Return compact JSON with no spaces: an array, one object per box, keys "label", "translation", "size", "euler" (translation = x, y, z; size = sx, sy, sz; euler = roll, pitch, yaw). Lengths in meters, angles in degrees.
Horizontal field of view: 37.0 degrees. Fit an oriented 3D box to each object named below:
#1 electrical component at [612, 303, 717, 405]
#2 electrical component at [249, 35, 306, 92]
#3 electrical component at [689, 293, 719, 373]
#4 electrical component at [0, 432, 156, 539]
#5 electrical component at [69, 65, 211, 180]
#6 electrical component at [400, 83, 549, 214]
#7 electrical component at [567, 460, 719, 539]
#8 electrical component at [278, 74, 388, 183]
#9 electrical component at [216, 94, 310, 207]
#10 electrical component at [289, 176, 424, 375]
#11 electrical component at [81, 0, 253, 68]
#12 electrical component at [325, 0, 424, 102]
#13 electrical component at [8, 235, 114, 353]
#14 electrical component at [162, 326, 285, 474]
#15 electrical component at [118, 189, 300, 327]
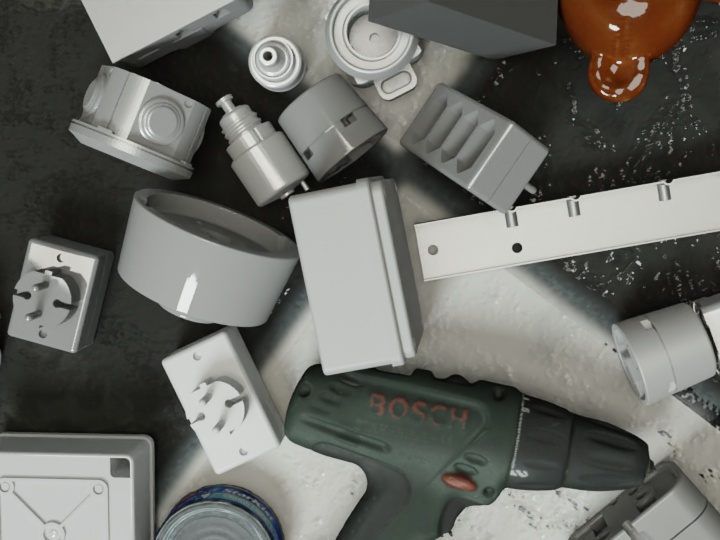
[{"label":"electrical component","translation":[0.192,0.051,0.679],"size":[0.047,0.055,0.055],"euler":[-21,94,1]},{"label":"electrical component","translation":[-0.053,-0.131,0.674],"size":[0.035,0.061,0.035],"euler":[0,95,4]},{"label":"electrical component","translation":[0.247,0.032,0.680],"size":[0.064,0.042,0.081],"euler":[-20,93,7]},{"label":"electrical component","translation":[-0.194,0.166,0.712],"size":[0.109,0.056,0.108],"euler":[1,95,4]},{"label":"electrical component","translation":[-0.137,-0.091,0.675],"size":[0.080,0.080,0.051],"euler":[22,91,1]},{"label":"electrical component","translation":[0.081,-0.068,0.670],"size":[0.076,0.083,0.047],"euler":[29,98,-38]},{"label":"electrical component","translation":[0.186,0.178,0.690],"size":[0.095,0.053,0.059],"euler":[-41,91,6]},{"label":"electrical component","translation":[-0.018,-0.090,0.680],"size":[0.055,0.055,0.047],"euler":[-38,88,6]},{"label":"electrical component","translation":[-0.066,-0.077,0.690],"size":[0.040,0.040,0.078],"euler":[-34,91,6]},{"label":"electrical component","translation":[0.000,0.000,0.659],"size":[0.056,0.109,0.108],"euler":[-11,94,7]},{"label":"electrical component","translation":[-0.088,-0.215,0.669],"size":[0.186,0.060,0.105],"euler":[-26,93,5]},{"label":"electrical component","translation":[0.008,-0.146,0.671],"size":[0.058,0.057,0.078],"euler":[-26,93,6]},{"label":"electrical component","translation":[-0.197,0.017,0.689],"size":[0.047,0.076,0.065],"euler":[15,96,2]},{"label":"electrical component","translation":[-0.089,0.086,0.689],"size":[0.047,0.075,0.083],"euler":[-25,93,5]},{"label":"electrical component","translation":[-0.097,-0.002,0.668],"size":[0.108,0.108,0.060],"euler":[22,102,1]}]
